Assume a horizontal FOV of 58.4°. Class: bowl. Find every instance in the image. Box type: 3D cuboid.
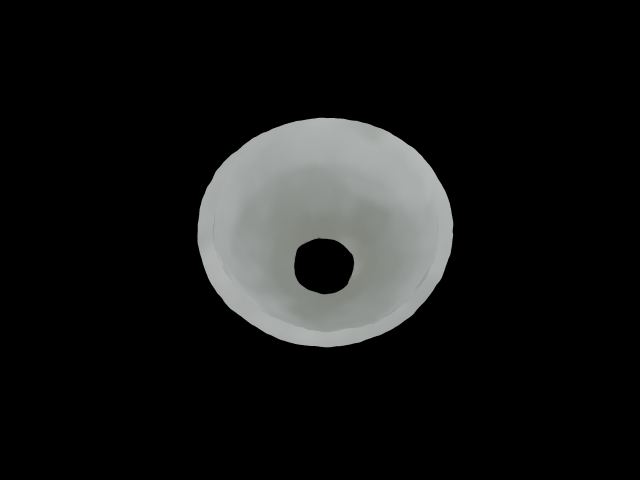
[{"bbox_3d":[0.004,0.001,0.400,0.167,0.075,0.167,0,63,0],"label":"bowl"}]
